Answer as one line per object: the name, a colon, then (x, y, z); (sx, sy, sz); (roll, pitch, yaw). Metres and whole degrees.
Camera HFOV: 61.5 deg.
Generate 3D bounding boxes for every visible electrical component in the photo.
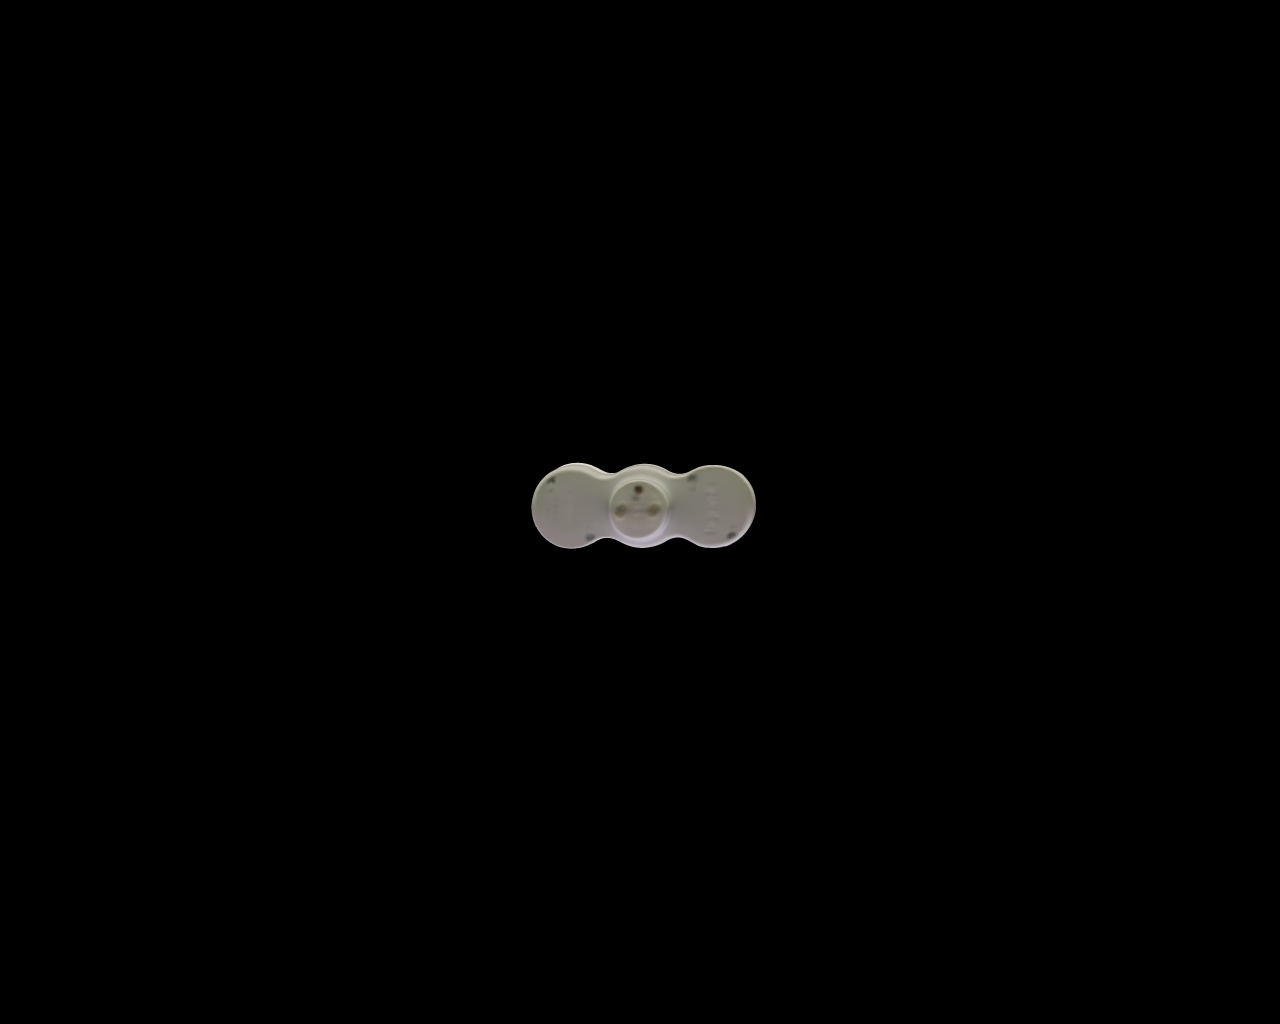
electrical component: (0.001, -0.003, 0.650); (0.138, 0.052, 0.074); (0, 4, 7)
